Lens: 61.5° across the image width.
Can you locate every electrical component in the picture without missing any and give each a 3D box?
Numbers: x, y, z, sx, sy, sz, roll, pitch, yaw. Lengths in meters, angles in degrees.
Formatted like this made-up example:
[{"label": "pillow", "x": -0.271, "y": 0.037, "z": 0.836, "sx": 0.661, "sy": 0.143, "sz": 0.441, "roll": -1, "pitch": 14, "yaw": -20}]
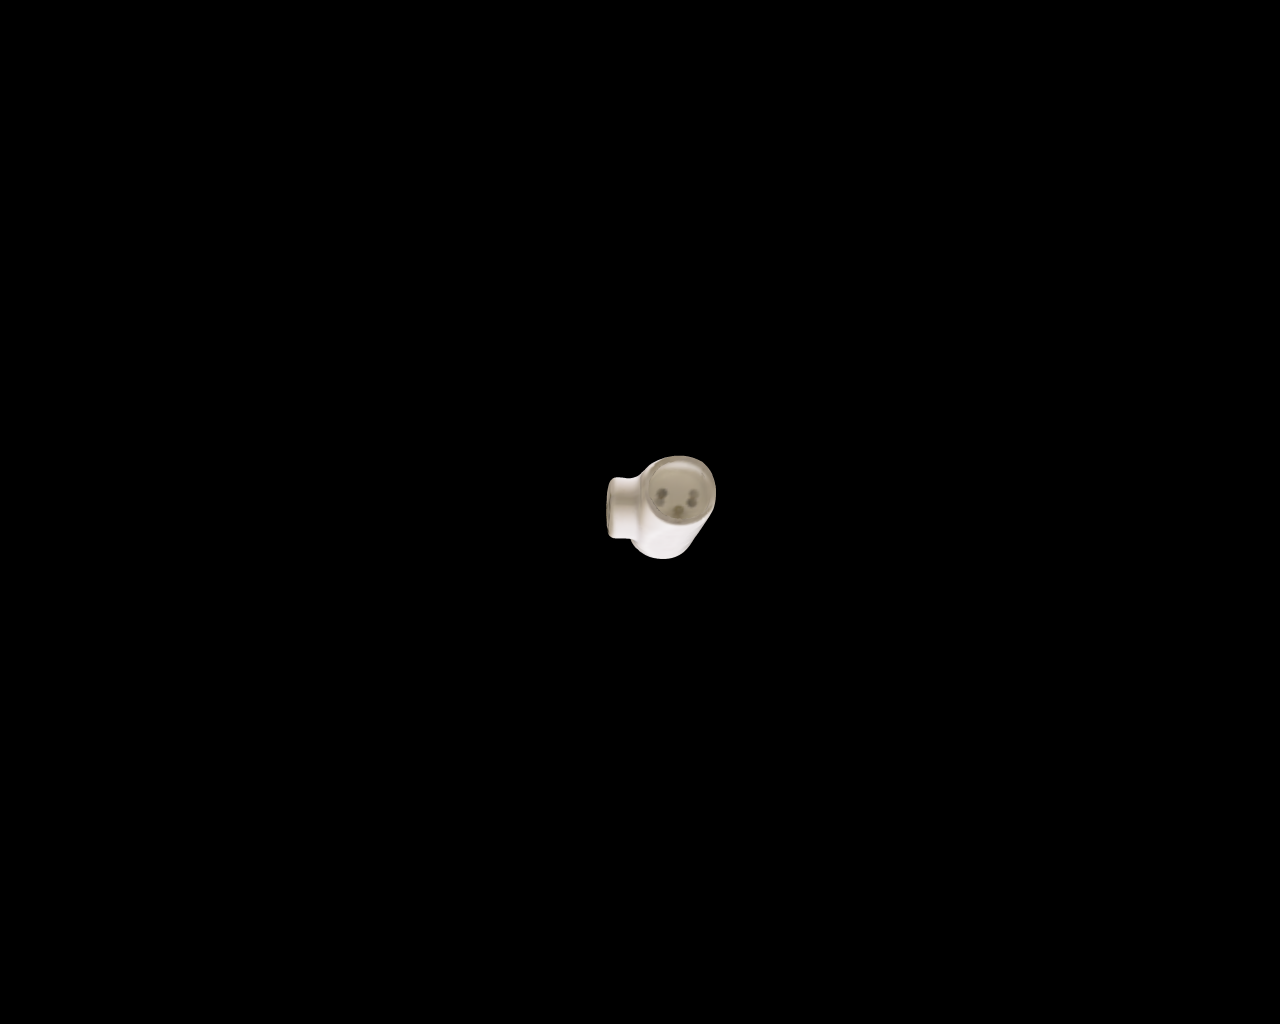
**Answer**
[{"label": "electrical component", "x": 0.001, "y": -0.003, "z": 0.650, "sx": 0.079, "sy": 0.044, "sz": 0.077, "roll": 2, "pitch": -18, "yaw": -7}]
